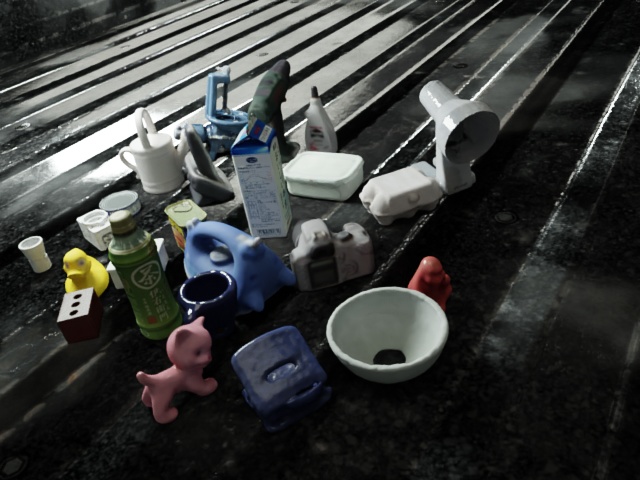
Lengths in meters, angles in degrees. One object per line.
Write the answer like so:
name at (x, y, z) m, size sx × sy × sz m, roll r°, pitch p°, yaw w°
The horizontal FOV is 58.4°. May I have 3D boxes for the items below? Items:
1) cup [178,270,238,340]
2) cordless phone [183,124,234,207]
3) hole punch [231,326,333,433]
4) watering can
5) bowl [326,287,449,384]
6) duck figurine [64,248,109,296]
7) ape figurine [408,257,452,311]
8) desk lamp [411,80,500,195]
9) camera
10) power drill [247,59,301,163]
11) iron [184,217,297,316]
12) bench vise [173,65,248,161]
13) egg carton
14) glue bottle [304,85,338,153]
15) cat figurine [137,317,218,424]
cup at (-0.170, 0.117, 0.889) m, size 0.091 × 0.095 × 0.118 m, roll 2°, pitch 36°, yaw 17°
cordless phone at (-0.262, -0.183, 1.271) m, size 0.094 × 0.185 × 0.147 m, roll -20°, pitch 35°, yaw -15°
hole punch at (-0.050, 0.183, 0.767) m, size 0.109 × 0.091 × 0.100 m, roll -26°, pitch 37°, yaw -23°
watering can at (-0.383, -0.217, 1.342) m, size 0.173 × 0.194 × 0.100 m, roll -20°, pitch 35°, yaw -15°
bowl at (0.097, 0.145, 0.804) m, size 0.167 × 0.075 × 0.167 m, roll -6°, pitch 34°, yaw 4°
duck figurine at (-0.437, 0.054, 1.052) m, size 0.077 × 0.086 × 0.104 m, roll -12°, pitch 34°, yaw -4°
ape figurine at (0.170, 0.068, 0.885) m, size 0.078 × 0.092 × 0.076 m, roll -24°, pitch 37°, yaw -21°
desk lamp at (0.259, -0.200, 1.149) m, size 0.118 × 0.214 × 0.202 m, roll -18°, pitch 35°, yaw -13°
camera at (0.009, 0.004, 1.009) m, size 0.143 × 0.101 × 0.136 m, roll -15°, pitch 34°, yaw -8°
power drill at (-0.106, -0.304, 1.391) m, size 0.075 × 0.209 × 0.230 m, roll 2°, pitch 35°, yaw 16°
iron at (-0.168, 0.024, 0.984) m, size 0.257 × 0.142 × 0.119 m, roll 20°, pitch 43°, yaw 36°
bench vise at (-0.261, -0.309, 1.426) m, size 0.208 × 0.220 × 0.121 m, roll -30°, pitch 39°, yaw -28°
egg carton at (0.161, -0.088, 1.137) m, size 0.150 × 0.069 × 0.107 m, roll -19°, pitch 35°, yaw -15°
glue bottle at (-0.005, -0.286, 1.374) m, size 0.078 × 0.173 × 0.037 m, roll 5°, pitch 36°, yaw 20°
cat figurine at (-0.196, 0.170, 0.797) m, size 0.128 × 0.118 × 0.067 m, roll -33°, pitch 41°, yaw -31°
